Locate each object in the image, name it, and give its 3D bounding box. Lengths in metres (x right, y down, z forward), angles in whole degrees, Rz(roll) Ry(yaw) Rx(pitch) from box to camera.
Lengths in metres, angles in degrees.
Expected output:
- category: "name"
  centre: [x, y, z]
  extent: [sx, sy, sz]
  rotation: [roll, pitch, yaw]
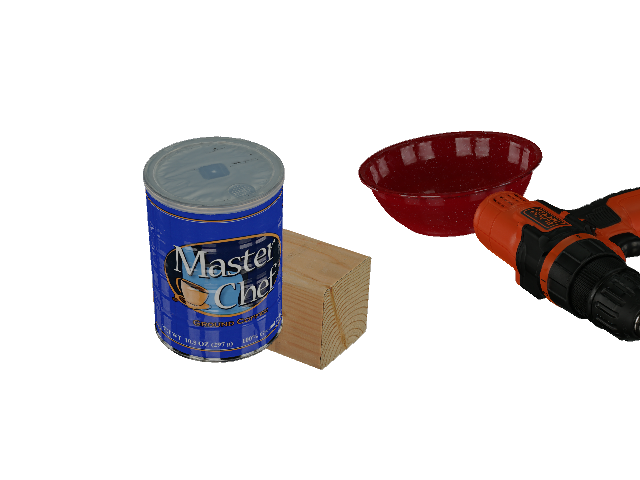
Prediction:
- category: "coffee can"
  centre: [-0.079, 0.006, 0.811]
  extent: [0.103, 0.140, 0.103]
  rotation: [1, 34, -1]
- category: "power drill"
  centre: [0.225, 0.000, 0.740]
  extent: [0.187, 0.057, 0.185]
  rotation: [-12, 29, -20]
- category: "wood block"
  centre: [-0.062, 0.042, 1.073]
  extent: [0.206, 0.091, 0.090]
  rotation: [18, 32, 27]
- category: "bowl"
  centre: [0.117, -0.046, 0.949]
  extent: [0.162, 0.055, 0.162]
  rotation: [-8, 23, 3]
